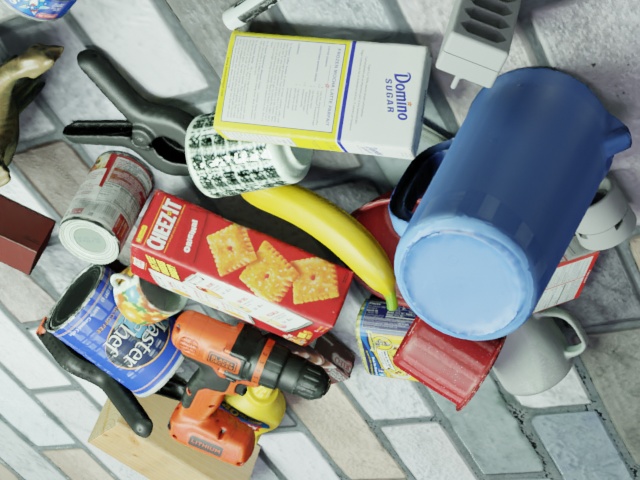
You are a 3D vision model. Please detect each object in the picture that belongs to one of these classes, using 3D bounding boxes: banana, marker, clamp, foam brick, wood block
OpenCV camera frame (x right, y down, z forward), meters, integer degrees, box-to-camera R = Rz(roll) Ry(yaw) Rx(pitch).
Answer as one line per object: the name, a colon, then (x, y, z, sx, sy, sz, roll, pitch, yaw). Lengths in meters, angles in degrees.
banana: (0.002, -0.008, 1.019, 0.198, 0.037, 0.070, 40, 136, 14)
marker: (-0.036, -0.211, 0.899, 0.121, 0.020, 0.020, -23, 124, 39)
clamp: (-0.173, -0.117, 1.044, 0.171, 0.039, 0.120, 19, 144, 4)
clamp: (-0.268, 0.167, 1.336, 0.210, 0.164, 0.036, 32, 102, -3)
foam brick: (-0.354, -0.006, 1.226, 0.078, 0.053, 0.051, 27, 139, -8)
wood block: (-0.196, 0.279, 1.450, 0.206, 0.090, 0.090, 36, 137, -19)

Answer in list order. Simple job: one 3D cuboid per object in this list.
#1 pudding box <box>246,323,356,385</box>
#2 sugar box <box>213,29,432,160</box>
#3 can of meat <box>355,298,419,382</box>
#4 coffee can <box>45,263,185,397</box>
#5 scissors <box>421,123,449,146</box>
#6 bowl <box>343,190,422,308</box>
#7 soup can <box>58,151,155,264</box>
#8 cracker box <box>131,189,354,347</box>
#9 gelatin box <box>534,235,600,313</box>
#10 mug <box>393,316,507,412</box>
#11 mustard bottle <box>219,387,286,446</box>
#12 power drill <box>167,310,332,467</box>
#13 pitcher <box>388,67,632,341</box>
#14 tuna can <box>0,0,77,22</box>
pudding box: (-0.028, 0.132, 1.260, 0.090, 0.039, 0.113, -25, 123, 40)
sugar box: (0.003, -0.126, 0.921, 0.176, 0.093, 0.048, 9, 173, 11)
can of meat: (0.091, 0.112, 1.179, 0.084, 0.057, 0.102, 5, 137, 20)
coffee can: (-0.237, 0.106, 1.265, 0.140, 0.102, 0.103, 41, 135, -23)
scissors: (0.131, -0.064, 0.999, 0.201, 0.016, 0.096, 20, 140, 0)
bowl: (0.102, -0.001, 1.050, 0.162, 0.055, 0.162, 11, 139, 10)
soup can: (-0.220, -0.034, 1.105, 0.068, 0.102, 0.068, 11, 138, 9)
cracker box: (-0.086, 0.033, 1.111, 0.213, 0.072, 0.164, 24, 165, -4)
gelatin box: (0.217, 0.036, 1.030, 0.089, 0.030, 0.073, -16, 143, -20)
mug: (0.130, 0.098, 1.039, 0.081, 0.093, 0.117, 31, 119, 4)
mustard bottle: (-0.095, 0.207, 1.335, 0.096, 0.058, 0.192, 31, 147, -7)
power drill: (-0.092, 0.176, 1.218, 0.184, 0.057, 0.188, 24, 129, 5)
pitcher: (0.137, -0.029, 0.851, 0.145, 0.242, 0.149, 36, 130, 2)
tuna can: (-0.241, -0.231, 0.908, 0.086, 0.086, 0.034, 38, 134, -20)
